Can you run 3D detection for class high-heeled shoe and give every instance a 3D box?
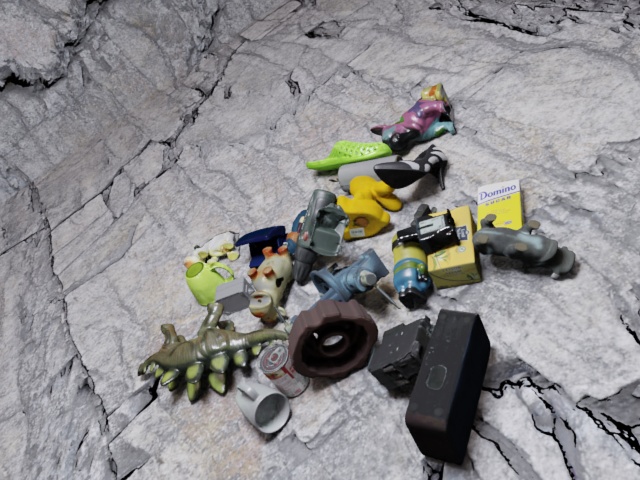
[{"bbox_3d":[0.220,-0.197,1.308,0.086,0.248,0.145,-40,50,43],"label":"high-heeled shoe"}]

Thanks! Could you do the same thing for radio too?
[{"bbox_3d":[0.219,0.236,0.897,0.073,0.131,0.229,1,49,33],"label":"radio"}]

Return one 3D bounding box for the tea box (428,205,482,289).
[{"bbox_3d":[0.283,0.014,1.142,0.098,0.068,0.170,-15,41,22],"label":"tea box"}]

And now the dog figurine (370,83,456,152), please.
[{"bbox_3d":[0.256,-0.329,1.500,0.219,0.108,0.192,-17,42,23],"label":"dog figurine"}]

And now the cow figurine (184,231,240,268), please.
[{"bbox_3d":[-0.308,0.026,1.529,0.167,0.068,0.098,-19,34,12],"label":"cow figurine"}]

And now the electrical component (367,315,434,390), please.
[{"bbox_3d":[0.151,0.210,0.992,0.134,0.058,0.115,-34,13,36],"label":"electrical component"}]

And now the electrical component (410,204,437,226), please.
[{"bbox_3d":[0.241,-0.052,1.243,0.021,0.063,0.094,12,55,42],"label":"electrical component"}]

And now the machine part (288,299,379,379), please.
[{"bbox_3d":[0.023,0.193,1.043,0.179,0.179,0.056,-31,35,2],"label":"machine part"}]

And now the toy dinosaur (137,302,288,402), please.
[{"bbox_3d":[-0.248,0.253,1.226,0.472,0.105,0.199,-23,43,21],"label":"toy dinosaur"}]

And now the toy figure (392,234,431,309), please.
[{"bbox_3d":[0.193,0.054,1.142,0.082,0.089,0.180,-10,41,21],"label":"toy figure"}]

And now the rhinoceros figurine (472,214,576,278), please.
[{"bbox_3d":[0.387,0.017,1.030,0.191,0.112,0.073,16,62,24],"label":"rhinoceros figurine"}]

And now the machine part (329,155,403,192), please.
[{"bbox_3d":[0.138,-0.175,1.436,0.243,0.079,0.079,-8,44,29],"label":"machine part"}]

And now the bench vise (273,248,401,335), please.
[{"bbox_3d":[0.029,0.120,1.132,0.240,0.128,0.224,-38,19,-17],"label":"bench vise"}]

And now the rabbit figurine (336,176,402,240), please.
[{"bbox_3d":[0.116,-0.102,1.339,0.162,0.121,0.173,-13,41,16],"label":"rabbit figurine"}]

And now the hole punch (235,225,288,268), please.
[{"bbox_3d":[-0.151,0.003,1.433,0.142,0.092,0.116,-16,35,27],"label":"hole punch"}]

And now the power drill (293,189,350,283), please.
[{"bbox_3d":[-0.003,-0.004,1.225,0.207,0.086,0.232,176,110,-83],"label":"power drill"}]

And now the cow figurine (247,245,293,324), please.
[{"bbox_3d":[-0.117,0.114,1.282,0.086,0.127,0.195,-11,29,25],"label":"cow figurine"}]

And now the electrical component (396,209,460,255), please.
[{"bbox_3d":[0.224,-0.011,1.116,0.119,0.047,0.075,-22,39,17],"label":"electrical component"}]

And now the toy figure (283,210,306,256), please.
[{"bbox_3d":[-0.057,-0.013,1.405,0.058,0.064,0.154,2,49,29],"label":"toy figure"}]

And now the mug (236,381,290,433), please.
[{"bbox_3d":[-0.129,0.321,1.070,0.107,0.109,0.081,5,53,54],"label":"mug"}]
